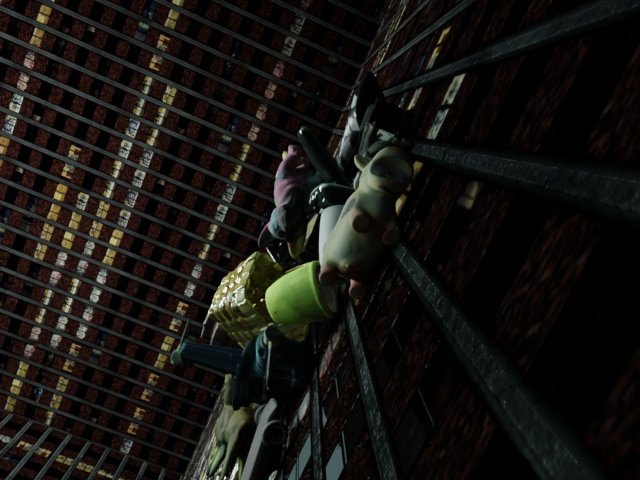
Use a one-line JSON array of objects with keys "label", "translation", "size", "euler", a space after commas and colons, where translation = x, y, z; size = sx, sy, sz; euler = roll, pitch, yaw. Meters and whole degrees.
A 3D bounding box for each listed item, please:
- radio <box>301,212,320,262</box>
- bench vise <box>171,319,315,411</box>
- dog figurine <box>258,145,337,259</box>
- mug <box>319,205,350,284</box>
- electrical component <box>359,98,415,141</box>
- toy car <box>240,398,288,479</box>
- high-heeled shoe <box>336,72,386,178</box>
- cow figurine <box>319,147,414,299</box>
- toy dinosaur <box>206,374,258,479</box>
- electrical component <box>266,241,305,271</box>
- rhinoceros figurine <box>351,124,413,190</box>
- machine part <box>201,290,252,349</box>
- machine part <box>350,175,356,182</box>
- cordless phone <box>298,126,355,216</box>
[{"label": "radio", "translation": [-0.002, -0.004, 1.182], "size": [0.229, 0.073, 0.131], "euler": [131, 161, -71]}, {"label": "bench vise", "translation": [-0.135, 0.208, 0.898], "size": [0.223, 0.241, 0.129], "euler": [94, -171, -57]}, {"label": "dog figurine", "translation": [-0.055, -0.075, 1.103], "size": [0.191, 0.108, 0.219], "euler": [161, 129, -78]}, {"label": "mug", "translation": [0.030, 0.015, 0.831], "size": [0.109, 0.081, 0.107], "euler": [134, 149, -60]}, {"label": "electrical component", "translation": [0.112, -0.201, 0.943], "size": [0.119, 0.075, 0.047], "euler": [163, 128, -85]}, {"label": "toy car", "translation": [-0.088, 0.338, 0.794], "size": [0.089, 0.053, 0.202], "euler": [178, 111, -78]}, {"label": "high-heeled shoe", "translation": [0.072, -0.214, 1.128], "size": [0.145, 0.086, 0.248], "euler": [2, 87, 63]}, {"label": "cow figurine", "translation": [0.066, -0.034, 0.712], "size": [0.127, 0.085, 0.194], "euler": [-90, 22, -58]}, {"label": "toy dinosaur", "translation": [-0.160, 0.375, 1.072], "size": [0.471, 0.105, 0.198], "euler": [101, -177, -75]}, {"label": "electrical component", "translation": [-0.060, 0.085, 1.133], "size": [0.134, 0.058, 0.114], "euler": [53, 156, 39]}, {"label": "rhinoceros figurine", "translation": [0.088, -0.118, 0.841], "size": [0.190, 0.073, 0.112], "euler": [-84, 19, -71]}, {"label": "machine part", "translation": [-0.189, 0.218, 1.376], "size": [0.201, 0.201, 0.087], "euler": [-79, 11, -60]}, {"label": "machine part", "translation": [0.080, -0.110, 1.018], "size": [0.139, 0.039, 0.084], "euler": [124, 163, -59]}, {"label": "cordless phone", "translation": [0.008, -0.106, 0.942], "size": [0.089, 0.184, 0.146], "euler": [-33, 1, -9]}]
